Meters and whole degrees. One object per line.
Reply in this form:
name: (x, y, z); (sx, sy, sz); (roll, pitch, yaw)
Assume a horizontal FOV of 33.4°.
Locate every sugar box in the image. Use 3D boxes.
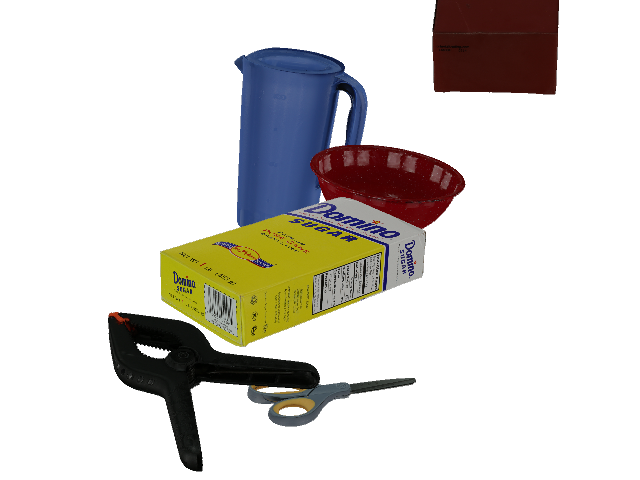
sugar box: (-0.017, 0.017, 0.766); (0.175, 0.048, 0.093); (-22, 33, -38)

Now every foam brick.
foam brick: (0.111, -0.128, 0.673); (0.078, 0.051, 0.053); (3, -38, 10)

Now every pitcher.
pitcher: (-0.038, -0.124, 1.410); (0.144, 0.243, 0.149); (-3, 24, -23)

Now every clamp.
clamp: (-0.116, 0.119, 0.994); (0.164, 0.036, 0.210); (-24, 42, -37)

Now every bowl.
bowl: (0.067, -0.048, 1.110); (0.162, 0.055, 0.162); (6, 23, -3)

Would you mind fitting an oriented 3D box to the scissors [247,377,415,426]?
scissors: (0.019, 0.179, 1.203); (0.201, 0.016, 0.096); (2, 23, -9)
